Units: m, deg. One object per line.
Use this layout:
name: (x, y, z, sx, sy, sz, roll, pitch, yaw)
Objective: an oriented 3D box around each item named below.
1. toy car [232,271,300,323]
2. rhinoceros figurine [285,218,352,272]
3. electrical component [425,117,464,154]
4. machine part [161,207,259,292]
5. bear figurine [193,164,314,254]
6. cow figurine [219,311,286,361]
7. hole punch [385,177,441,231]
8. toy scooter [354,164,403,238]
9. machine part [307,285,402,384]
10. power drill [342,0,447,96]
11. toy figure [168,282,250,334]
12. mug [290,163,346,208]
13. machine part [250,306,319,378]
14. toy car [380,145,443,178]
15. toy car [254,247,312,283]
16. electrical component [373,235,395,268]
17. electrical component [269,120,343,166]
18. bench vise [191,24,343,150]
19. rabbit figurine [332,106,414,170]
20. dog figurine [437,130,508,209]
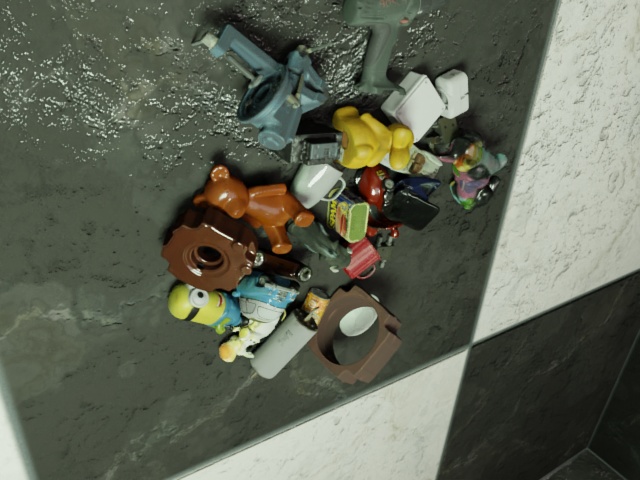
toy car: (-0.114, 0.120, 1.112, 0.109, 0.162, 0.103, 19, 83, -33)
rhinoceros figurine: (-0.002, -0.004, 1.167, 0.073, 0.112, 0.190, -51, 126, -2)
electrical component: (0.294, -0.253, 1.278, 0.102, 0.045, 0.078, -27, 101, -24)
machine part: (-0.208, 0.023, 1.006, 0.179, 0.056, 0.179, 3, 130, 4)
bear figurine: (-0.129, -0.062, 1.026, 0.195, 0.132, 0.120, 11, 127, -47)
cow figurine: (-0.153, 0.208, 1.219, 0.167, 0.068, 0.098, -51, 140, 3)
hole punch: (0.216, -0.097, 1.268, 0.116, 0.142, 0.092, 22, 60, -10)
toy scooter: (0.135, -0.075, 1.206, 0.075, 0.135, 0.183, -16, 124, -27)
machine part: (0.084, 0.230, 1.310, 0.201, 0.202, 0.087, -51, 137, 0)
power drill: (0.147, -0.392, 1.058, 0.232, 0.086, 0.207, -10, 126, -30)
toy figure: (-0.229, 0.141, 1.111, 0.089, 0.082, 0.180, -51, 137, 4)
mug: (-0.007, -0.117, 1.116, 0.109, 0.081, 0.107, 29, 107, -35)
machine part: (-0.085, 0.242, 1.257, 0.079, 0.079, 0.243, 27, 113, -43)
toy car: (0.206, -0.185, 1.244, 0.201, 0.056, 0.073, 16, 107, -42)
toy car: (-0.105, 0.046, 1.135, 0.202, 0.089, 0.053, 20, 100, -43)
electrical component: (0.156, 0.030, 1.364, 0.063, 0.021, 0.094, -5, 121, -34)
electrical component: (-0.025, -0.185, 1.020, 0.115, 0.134, 0.058, -13, 121, -31)
bench vise: (-0.091, -0.281, 0.906, 0.240, 0.129, 0.223, 34, 70, -35)
rabbit figurine: (0.126, -0.208, 1.101, 0.173, 0.163, 0.121, -8, 111, -29)
dog figurine: (0.353, -0.165, 1.293, 0.219, 0.109, 0.191, -7, 119, -53)
